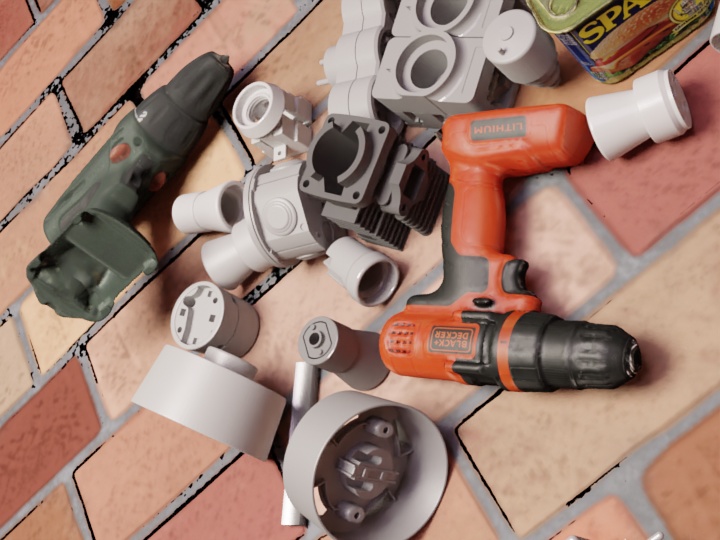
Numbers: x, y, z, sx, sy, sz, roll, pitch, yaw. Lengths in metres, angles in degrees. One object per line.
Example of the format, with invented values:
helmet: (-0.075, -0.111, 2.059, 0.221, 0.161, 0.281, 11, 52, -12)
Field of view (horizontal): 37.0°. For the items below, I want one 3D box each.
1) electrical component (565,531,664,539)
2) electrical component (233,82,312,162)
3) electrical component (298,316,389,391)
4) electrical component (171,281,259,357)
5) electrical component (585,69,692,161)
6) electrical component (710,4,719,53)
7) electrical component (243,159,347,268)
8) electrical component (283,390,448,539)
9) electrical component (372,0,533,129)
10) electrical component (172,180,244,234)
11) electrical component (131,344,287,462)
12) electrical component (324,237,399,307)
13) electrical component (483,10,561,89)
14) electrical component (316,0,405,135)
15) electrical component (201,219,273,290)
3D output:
electrical component: (0.147, 0.179, 0.607, 0.077, 0.047, 0.065, -42, 53, 15)
electrical component: (-0.071, -0.123, 0.881, 0.048, 0.055, 0.066, -15, 64, 31)
electrical component: (-0.013, 0.057, 0.760, 0.044, 0.065, 0.044, -14, 64, 32)
electrical component: (-0.114, 0.042, 0.852, 0.055, 0.047, 0.055, -14, 64, 32)
electrical component: (0.180, -0.100, 0.695, 0.055, 0.045, 0.045, -20, 61, 28)
electrical component: (0.264, -0.172, 0.663, 0.079, 0.043, 0.077, 10, 79, 39)
electrical component: (-0.049, -0.045, 0.819, 0.051, 0.080, 0.080, -13, 65, 26)
electrical component: (0.001, 0.129, 0.704, 0.064, 0.099, 0.099, 18, 83, 45)
electrical component: (0.076, -0.184, 0.793, 0.089, 0.062, 0.150, 10, 79, 38)
electrical component: (-0.126, -0.050, 0.902, 0.065, 0.044, 0.044, -5, 69, 40)
electrical component: (-0.106, 0.091, 0.791, 0.108, 0.108, 0.060, 15, 76, 39)
electrical component: (0.000, 0.000, 0.791, 0.046, 0.040, 0.040, 36, 95, 45)
electrical component: (0.116, -0.146, 0.738, 0.040, 0.078, 0.040, -14, 65, 32)
electrical component: (-0.003, -0.162, 0.849, 0.074, 0.052, 0.138, -6, 68, 35)
electrical component: (-0.092, -0.015, 0.861, 0.055, 0.045, 0.045, -30, 57, 23)
